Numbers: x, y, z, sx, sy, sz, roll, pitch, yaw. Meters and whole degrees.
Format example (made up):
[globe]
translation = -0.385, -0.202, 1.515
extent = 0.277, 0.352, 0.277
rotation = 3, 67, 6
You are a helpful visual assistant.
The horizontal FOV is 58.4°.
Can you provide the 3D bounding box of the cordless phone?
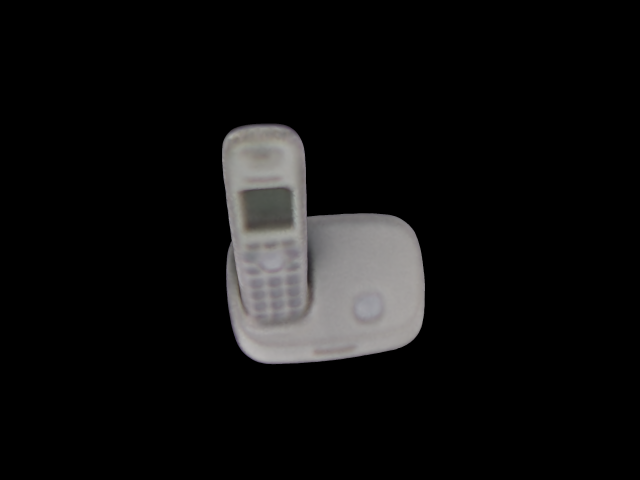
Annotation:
[cordless phone]
translation = 0.004, 0.001, 0.400
extent = 0.147, 0.185, 0.094
rotation = -7, 47, -6
